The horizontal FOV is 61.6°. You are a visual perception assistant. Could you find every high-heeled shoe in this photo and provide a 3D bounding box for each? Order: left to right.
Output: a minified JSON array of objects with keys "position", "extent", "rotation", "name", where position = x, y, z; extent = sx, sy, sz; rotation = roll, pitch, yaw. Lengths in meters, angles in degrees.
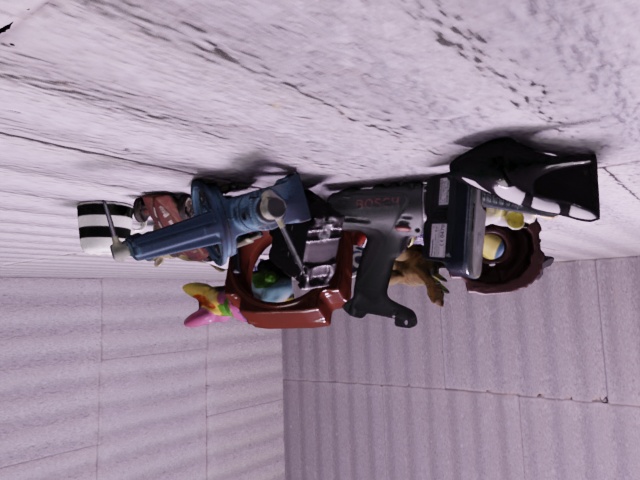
[{"position":[0.255,-0.065,0.649],"extent":[0.145,0.086,0.248],"rotation":[-3,169,28],"name":"high-heeled shoe"}]

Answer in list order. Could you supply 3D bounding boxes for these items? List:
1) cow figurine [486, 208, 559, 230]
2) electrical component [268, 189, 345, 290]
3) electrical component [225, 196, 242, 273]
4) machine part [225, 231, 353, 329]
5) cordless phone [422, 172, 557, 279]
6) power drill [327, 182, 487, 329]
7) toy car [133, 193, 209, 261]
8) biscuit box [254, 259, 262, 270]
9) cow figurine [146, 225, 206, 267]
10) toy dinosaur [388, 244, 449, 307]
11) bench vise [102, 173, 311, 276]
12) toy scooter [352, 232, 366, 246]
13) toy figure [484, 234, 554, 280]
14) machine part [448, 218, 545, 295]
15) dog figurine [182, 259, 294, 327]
[{"position":[0.273,-0.049,0.818],"extent":[0.167,0.068,0.098],"rotation":[2,179,0],"name":"cow figurine"},{"position":[-0.028,-0.008,0.779],"extent":[0.058,0.114,0.134],"rotation":[-3,-155,-32],"name":"electrical component"},{"position":[-0.150,-0.006,0.853],"extent":[0.048,0.119,0.075],"rotation":[-3,176,3],"name":"electrical component"},{"position":[-0.050,0.041,0.897],"extent":[0.202,0.201,0.087],"rotation":[-4,150,16],"name":"machine part"},{"position":[0.231,-0.022,0.689],"extent":[0.184,0.146,0.089],"rotation":[5,178,-22],"name":"cordless phone"},{"position":[0.116,0.019,0.774],"extent":[0.232,0.207,0.086],"rotation":[8,-165,15],"name":"power drill"},{"position":[-0.227,-0.016,0.867],"extent":[0.089,0.053,0.202],"rotation":[0,156,8],"name":"toy car"},{"position":[-0.162,0.088,1.270],"extent":[0.059,0.202,0.063],"rotation":[-4,174,0],"name":"biscuit box"},{"position":[-0.272,0.008,1.106],"extent":[0.127,0.085,0.195],"rotation":[-11,172,19],"name":"cow figurine"},{"position":[0.169,0.040,1.121],"extent":[0.198,0.105,0.472],"rotation":[17,-167,-17],"name":"toy dinosaur"},{"position":[-0.139,-0.017,0.681],"extent":[0.241,0.128,0.224],"rotation":[-18,-161,-23],"name":"bench vise"},{"position":[-0.002,-0.003,1.033],"extent":[0.184,0.075,0.135],"rotation":[-21,154,12],"name":"toy scooter"},{"position":[0.345,0.005,1.018],"extent":[0.180,0.082,0.089],"rotation":[37,172,34],"name":"toy figure"},{"position":[0.300,0.012,0.940],"extent":[0.179,0.179,0.056],"rotation":[-3,175,12],"name":"machine part"},{"position":[-0.158,0.108,1.033],"extent":[0.219,0.108,0.191],"rotation":[-8,163,-5],"name":"dog figurine"}]
